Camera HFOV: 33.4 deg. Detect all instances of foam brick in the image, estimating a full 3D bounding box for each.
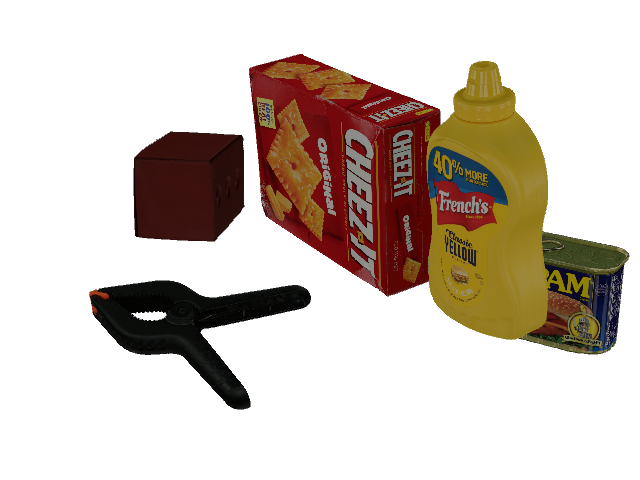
[{"bbox_3d":[-0.083,-0.036,0.683,0.051,0.053,0.078,5,20,9],"label":"foam brick"}]

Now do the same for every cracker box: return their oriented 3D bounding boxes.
[{"bbox_3d":[0.019,-0.066,0.989,0.072,0.164,0.214,-20,32,-28],"label":"cracker box"}]

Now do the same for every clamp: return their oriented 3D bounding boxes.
[{"bbox_3d":[-0.128,0.086,1.015,0.210,0.036,0.164,7,37,11],"label":"clamp"}]

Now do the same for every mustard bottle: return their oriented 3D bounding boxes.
[{"bbox_3d":[0.115,-0.031,0.744,0.058,0.192,0.096,-21,32,-28],"label":"mustard bottle"}]

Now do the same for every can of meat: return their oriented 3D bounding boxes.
[{"bbox_3d":[0.210,0.046,0.927,0.102,0.084,0.057,13,26,32],"label":"can of meat"}]
